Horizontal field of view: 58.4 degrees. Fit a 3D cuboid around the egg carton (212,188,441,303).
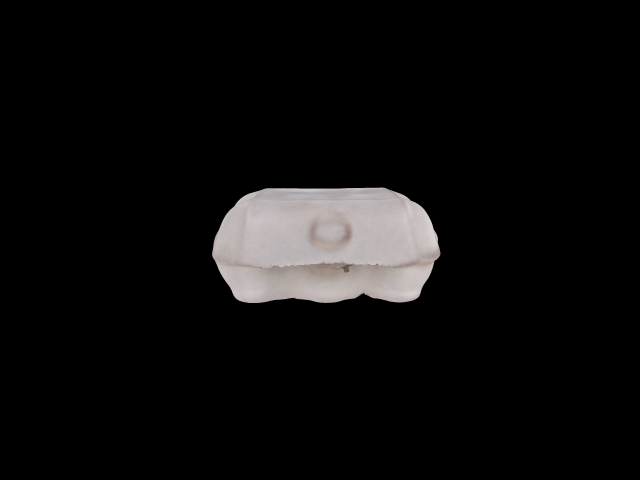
[{"bbox_3d":[0.004,0.001,0.400,0.150,0.069,0.107,0,11,-2],"label":"egg carton"}]
